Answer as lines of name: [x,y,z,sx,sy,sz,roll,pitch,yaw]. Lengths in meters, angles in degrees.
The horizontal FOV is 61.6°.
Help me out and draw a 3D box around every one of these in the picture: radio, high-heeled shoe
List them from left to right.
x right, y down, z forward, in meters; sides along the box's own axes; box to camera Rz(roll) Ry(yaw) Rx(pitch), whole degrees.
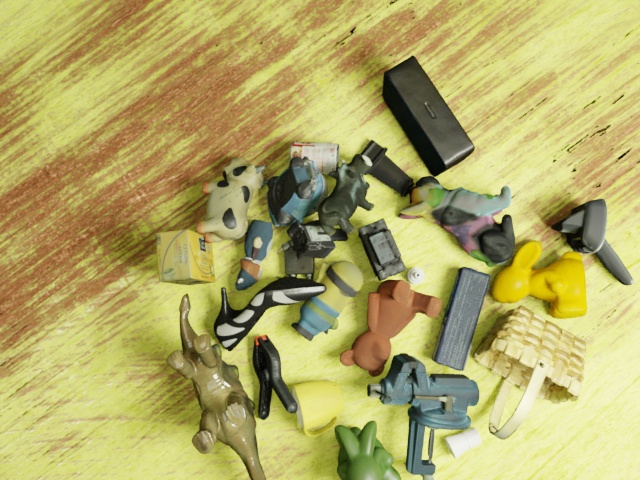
high-heeled shoe: [-0.102,0.156,1.084,0.249,0.086,0.145,-4,104,15]
radio: [0.215,-0.245,1.100,0.073,0.131,0.229,-30,82,0]

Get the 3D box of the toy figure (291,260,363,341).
toy figure: [0.019,0.124,1.092,0.180,0.082,0.089,-54,40,-7]

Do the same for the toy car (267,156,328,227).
toy car: [-0.038,-0.098,1.110,0.103,0.161,0.109,5,56,-38]

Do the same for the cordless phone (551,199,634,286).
cordless phone: [0.549,0.015,1.042,0.089,0.146,0.184,-36,80,7]

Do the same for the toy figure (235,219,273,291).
toy figure: [-0.139,0.034,1.123,0.058,0.064,0.154,14,89,20]

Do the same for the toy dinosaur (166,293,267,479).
toy dinosaur: [-0.177,0.323,1.026,0.105,0.198,0.471,-21,83,0]

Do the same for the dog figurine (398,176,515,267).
dog figurine: [0.270,-0.037,1.090,0.219,0.108,0.191,-3,86,7]

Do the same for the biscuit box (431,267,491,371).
biscuit box: [0.286,0.157,1.087,0.063,0.059,0.202,18,86,7]

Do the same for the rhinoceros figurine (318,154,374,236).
rhinoceros figurine: [0.051,-0.093,1.074,0.112,0.073,0.190,55,49,-30]

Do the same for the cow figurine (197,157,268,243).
cow figurine: [-0.176,-0.089,1.114,0.127,0.085,0.195,-1,60,6]

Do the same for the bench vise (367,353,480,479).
bench vise: [0.193,0.343,1.022,0.223,0.129,0.240,4,92,-21]

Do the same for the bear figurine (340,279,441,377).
bear figurine: [0.132,0.178,1.062,0.120,0.132,0.196,30,79,-21]

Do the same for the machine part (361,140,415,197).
machine part: [0.141,-0.148,1.142,0.139,0.039,0.084,43,82,8]

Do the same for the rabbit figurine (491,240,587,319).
rabbit figurine: [0.428,0.081,1.063,0.173,0.122,0.162,-5,90,22]

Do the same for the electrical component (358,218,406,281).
electrical component: [0.122,0.021,1.075,0.058,0.134,0.115,-25,81,0]

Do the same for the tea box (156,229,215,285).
tea box: [-0.266,0.039,1.079,0.068,0.169,0.098,-6,84,4]

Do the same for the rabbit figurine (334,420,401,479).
rabbit figurine: [0.089,0.423,1.013,0.121,0.170,0.159,-10,84,2]

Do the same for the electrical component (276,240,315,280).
electrical component: [-0.050,0.050,1.127,0.078,0.045,0.102,2,84,5]

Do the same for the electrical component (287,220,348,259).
electrical component: [-0.002,-0.003,1.118,0.048,0.119,0.075,-44,62,40]
